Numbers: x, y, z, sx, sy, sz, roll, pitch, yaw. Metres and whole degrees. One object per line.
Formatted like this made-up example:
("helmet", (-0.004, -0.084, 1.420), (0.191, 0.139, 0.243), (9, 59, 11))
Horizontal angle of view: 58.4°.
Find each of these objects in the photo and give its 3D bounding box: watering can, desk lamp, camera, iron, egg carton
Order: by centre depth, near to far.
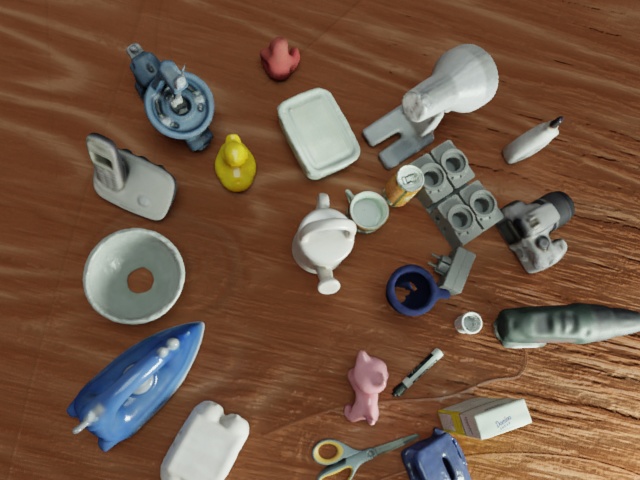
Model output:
("iron", (-0.292, 0.221, 0.936), (0.118, 0.141, 0.258), (45, 76, 3))
("egg carton", (-0.193, 0.353, 0.960), (0.107, 0.069, 0.150), (28, 76, -1))
("watering can", (0.011, 0.003, 0.997), (0.101, 0.194, 0.173), (-23, 82, -12))
("desk lamp", (0.204, -0.248, 1.067), (0.203, 0.213, 0.118), (-35, 85, -13))
("camera", (0.437, -0.029, 1.112), (0.137, 0.100, 0.143), (-29, 83, -13))

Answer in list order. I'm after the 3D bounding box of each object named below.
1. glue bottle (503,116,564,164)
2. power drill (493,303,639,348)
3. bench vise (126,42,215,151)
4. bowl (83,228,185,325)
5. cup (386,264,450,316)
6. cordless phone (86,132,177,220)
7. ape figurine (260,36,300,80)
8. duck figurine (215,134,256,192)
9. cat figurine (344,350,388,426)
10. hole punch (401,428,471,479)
("glue bottle", (0.423, -0.200, 1.109), (0.078, 0.173, 0.037), (-22, 82, -12))
("power drill", (0.410, 0.151, 1.015), (0.230, 0.208, 0.075), (-1, 78, -8))
("bench vise", (-0.277, -0.264, 0.999), (0.207, 0.219, 0.121), (33, 76, 0))
("bowl", (-0.318, 0.066, 0.999), (0.167, 0.074, 0.167), (2, 78, -8))
("cup", (0.171, 0.098, 1.051), (0.118, 0.095, 0.092), (6, 77, -7))
("cordless phone", (-0.324, -0.112, 0.979), (0.147, 0.185, 0.094), (22, 76, -3))
("ape figurine", (-0.078, -0.361, 1.113), (0.078, 0.092, 0.076), (14, 77, -5))
("duck figurine", (-0.157, -0.146, 1.061), (0.077, 0.086, 0.104), (-7, 79, -9))
("cat figurine", (0.085, 0.258, 0.994), (0.067, 0.117, 0.128), (4, 78, -7))
("hole punch", (0.208, 0.396, 0.996), (0.101, 0.091, 0.108), (-23, 82, -12))
